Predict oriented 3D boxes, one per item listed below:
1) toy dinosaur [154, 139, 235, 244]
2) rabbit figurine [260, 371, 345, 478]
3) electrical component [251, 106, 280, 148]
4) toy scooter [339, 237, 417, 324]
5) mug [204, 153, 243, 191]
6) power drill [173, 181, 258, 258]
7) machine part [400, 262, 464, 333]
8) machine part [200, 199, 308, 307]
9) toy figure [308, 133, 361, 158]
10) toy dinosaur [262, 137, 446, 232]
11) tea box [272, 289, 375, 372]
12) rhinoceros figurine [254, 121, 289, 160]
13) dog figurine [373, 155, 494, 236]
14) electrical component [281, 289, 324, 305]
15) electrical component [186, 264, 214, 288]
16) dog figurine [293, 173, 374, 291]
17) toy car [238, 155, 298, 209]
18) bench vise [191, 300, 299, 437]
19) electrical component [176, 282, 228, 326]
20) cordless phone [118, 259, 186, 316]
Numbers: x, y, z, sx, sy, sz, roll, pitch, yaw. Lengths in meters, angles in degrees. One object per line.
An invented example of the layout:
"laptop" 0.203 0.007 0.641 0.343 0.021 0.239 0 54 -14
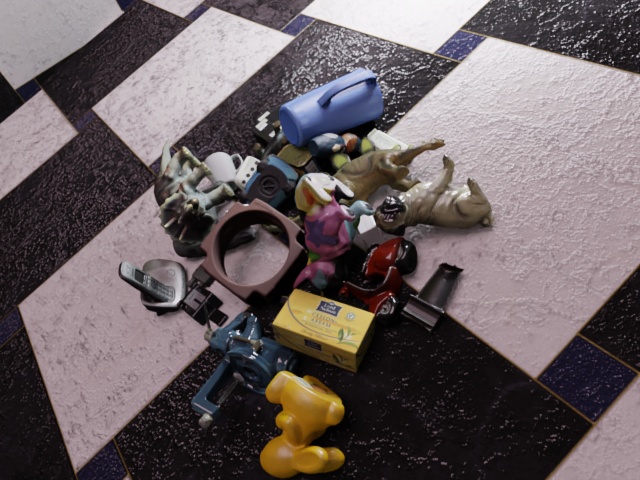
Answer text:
"toy dinosaur" -0.356 -0.122 1.356 0.192 0.131 0.405 -46 42 -7
"rabbit figurine" -0.031 0.335 0.926 0.163 0.121 0.173 30 87 32
"electrical component" -0.124 -0.312 1.510 0.115 0.058 0.134 -40 45 -7
"toy scooter" 0.110 0.074 1.060 0.135 0.075 0.184 4 62 33
"mug" -0.255 -0.182 1.473 0.109 0.080 0.107 -29 56 -2
"power drill" -0.261 -0.050 1.375 0.232 0.085 0.207 -18 55 16
"machine part" 0.212 0.100 0.999 0.084 0.039 0.139 29 71 34
"machine part" -0.143 0.028 1.185 0.202 0.087 0.201 34 79 19
"toy figure" 0.047 -0.229 1.301 0.154 0.057 0.064 -14 54 -34
"toy dinosaur" 0.065 -0.113 1.219 0.471 0.105 0.199 -29 39 11
"tea box" 0.009 0.167 1.006 0.170 0.068 0.098 14 48 20
"rhinoceros figurine" -0.083 -0.256 1.413 0.190 0.112 0.073 -42 61 11
"dog figurine" 0.222 -0.047 1.061 0.190 0.121 0.172 -41 62 -1
"electrical component" -0.033 0.140 1.111 0.102 0.045 0.078 -3 82 31
"electrical component" -0.281 0.084 1.309 0.063 0.021 0.094 24 70 41
"dog figurine" -0.002 -0.003 1.094 0.192 0.108 0.219 39 118 18
"toy car" -0.122 -0.125 1.330 0.109 0.103 0.161 38 101 5
"bench vise" -0.170 0.249 1.034 0.224 0.128 0.240 22 48 19
"electrical component" -0.265 0.154 1.227 0.119 0.047 0.075 29 73 43
"cordless phone" -0.406 0.084 1.268 0.089 0.184 0.147 -26 46 16
